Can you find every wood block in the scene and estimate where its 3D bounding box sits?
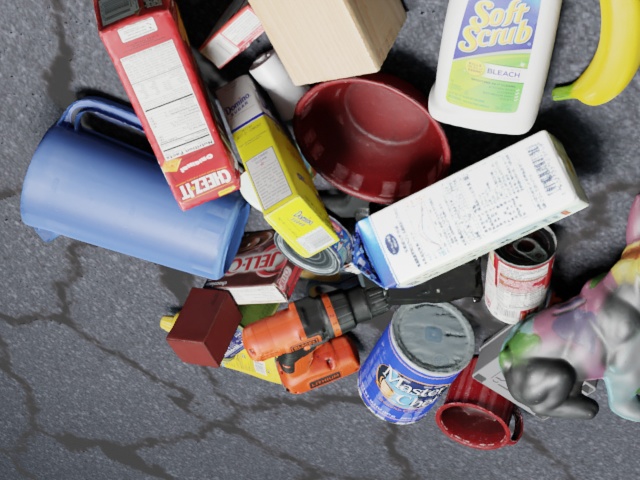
[{"bbox_3d":[-0.014,-0.244,0.906,0.091,0.090,0.206,-4,133,33],"label":"wood block"}]

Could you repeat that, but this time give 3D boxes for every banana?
[{"bbox_3d":[0.237,-0.177,0.880,0.070,0.037,0.198,14,141,13],"label":"banana"}]

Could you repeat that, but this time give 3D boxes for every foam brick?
[{"bbox_3d":[-0.133,0.102,1.243,0.053,0.078,0.051,5,141,26],"label":"foam brick"}]

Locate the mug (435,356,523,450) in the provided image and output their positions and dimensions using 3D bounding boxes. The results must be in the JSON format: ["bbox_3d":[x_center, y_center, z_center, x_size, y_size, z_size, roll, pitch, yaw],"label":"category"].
[{"bbox_3d":[0.206,0.204,1.308,0.117,0.081,0.093,37,141,-14],"label":"mug"}]

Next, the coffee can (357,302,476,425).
[{"bbox_3d":[0.113,0.146,1.278,0.103,0.102,0.140,26,143,1],"label":"coffee can"}]

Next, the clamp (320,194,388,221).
[{"bbox_3d":[0.061,-0.024,1.162,0.120,0.039,0.172,38,149,-25],"label":"clamp"}]

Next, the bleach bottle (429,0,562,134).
[{"bbox_3d":[0.148,-0.204,0.881,0.103,0.068,0.251,13,139,13],"label":"bleach bottle"}]

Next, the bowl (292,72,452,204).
[{"bbox_3d":[0.057,-0.111,1.047,0.162,0.055,0.162,16,142,13],"label":"bowl"}]

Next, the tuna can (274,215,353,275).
[{"bbox_3d":[-0.008,0.001,1.189,0.086,0.033,0.086,23,151,13],"label":"tuna can"}]

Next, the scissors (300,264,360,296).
[{"bbox_3d":[0.057,0.057,1.277,0.202,0.016,0.096,13,142,17],"label":"scissors"}]

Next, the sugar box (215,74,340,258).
[{"bbox_3d":[-0.043,-0.074,1.046,0.048,0.176,0.093,-28,144,11],"label":"sugar box"}]

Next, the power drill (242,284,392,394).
[{"bbox_3d":[0.005,0.117,1.289,0.184,0.057,0.187,-18,154,-2],"label":"power drill"}]

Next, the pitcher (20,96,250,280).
[{"bbox_3d":[-0.206,-0.051,1.226,0.243,0.145,0.149,19,155,4],"label":"pitcher"}]

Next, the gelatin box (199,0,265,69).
[{"bbox_3d":[-0.066,-0.209,0.990,0.030,0.073,0.089,39,140,-19],"label":"gelatin box"}]

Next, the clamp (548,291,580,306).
[{"bbox_3d":[0.348,0.108,1.149,0.210,0.036,0.165,31,139,-1],"label":"clamp"}]

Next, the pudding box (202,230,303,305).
[{"bbox_3d":[-0.072,0.032,1.262,0.114,0.090,0.039,-7,132,37],"label":"pudding box"}]

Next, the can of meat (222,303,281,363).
[{"bbox_3d":[-0.097,0.093,1.341,0.057,0.102,0.084,38,139,-13],"label":"can of meat"}]

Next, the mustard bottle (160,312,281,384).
[{"bbox_3d":[-0.127,0.135,1.440,0.192,0.058,0.096,14,145,15],"label":"mustard bottle"}]

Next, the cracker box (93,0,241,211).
[{"bbox_3d":[-0.148,-0.162,1.018,0.072,0.164,0.213,-20,132,-1],"label":"cracker box"}]

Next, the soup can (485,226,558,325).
[{"bbox_3d":[0.209,0.034,1.119,0.068,0.068,0.102,14,141,16],"label":"soup can"}]

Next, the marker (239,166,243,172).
[{"bbox_3d":[-0.101,-0.081,1.204,0.121,0.020,0.020,38,141,-15],"label":"marker"}]
